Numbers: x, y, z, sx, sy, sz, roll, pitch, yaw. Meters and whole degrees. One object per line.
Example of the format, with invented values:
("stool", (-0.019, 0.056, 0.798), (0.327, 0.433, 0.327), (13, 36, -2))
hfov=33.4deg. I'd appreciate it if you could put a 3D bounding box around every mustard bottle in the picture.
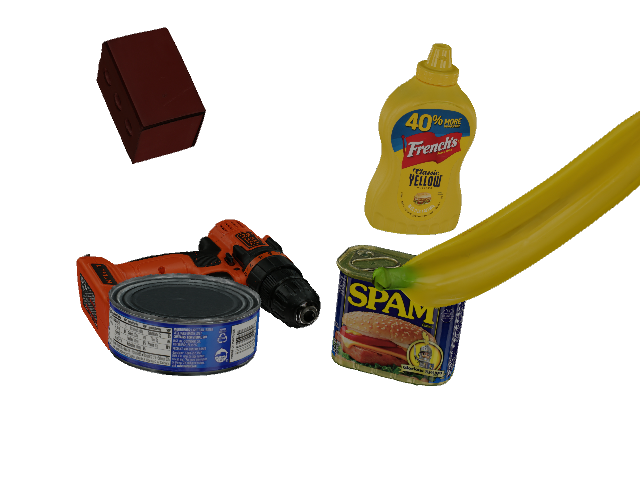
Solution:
("mustard bottle", (0.104, -0.101, 1.057), (0.096, 0.192, 0.058), (3, 27, -10))

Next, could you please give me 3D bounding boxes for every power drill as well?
("power drill", (-0.112, 0.044, 0.960), (0.187, 0.057, 0.185), (-11, 26, -26))

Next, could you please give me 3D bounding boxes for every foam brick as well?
("foam brick", (-0.125, -0.106, 0.780), (0.051, 0.078, 0.053), (-18, -19, -24))

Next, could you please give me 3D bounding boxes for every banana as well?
("banana", (0.121, -0.014, 0.583), (0.198, 0.037, 0.069), (-32, -14, 0))

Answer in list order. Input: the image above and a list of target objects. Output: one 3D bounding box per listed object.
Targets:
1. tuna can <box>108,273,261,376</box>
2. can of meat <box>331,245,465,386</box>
("tuna can", (-0.077, 0.047, 0.605), (0.086, 0.034, 0.086), (5, 14, -1))
("can of meat", (0.060, 0.059, 0.823), (0.102, 0.084, 0.057), (13, 23, 17))
